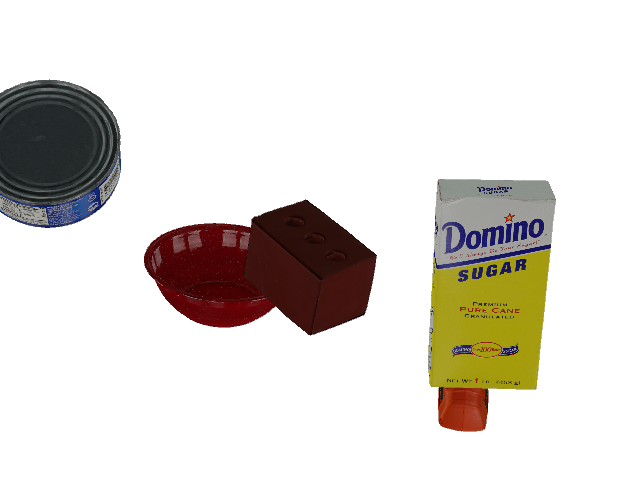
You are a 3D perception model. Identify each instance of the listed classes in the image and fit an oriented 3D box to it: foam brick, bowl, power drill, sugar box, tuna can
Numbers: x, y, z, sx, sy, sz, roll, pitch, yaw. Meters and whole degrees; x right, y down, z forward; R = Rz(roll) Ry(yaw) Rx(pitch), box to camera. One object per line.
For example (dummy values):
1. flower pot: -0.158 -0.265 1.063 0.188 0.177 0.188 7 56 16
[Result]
1. foam brick: -0.008 0.018 0.735 0.052 0.051 0.078 -20 45 -38
2. bowl: -0.101 0.042 1.101 0.162 0.055 0.162 5 29 -3
3. power drill: 0.162 0.109 1.155 0.057 0.188 0.184 6 25 8
4. sugar box: 0.139 0.038 0.882 0.093 0.176 0.048 0 27 2
5. tuna can: -0.162 -0.051 0.635 0.086 0.086 0.034 0 -27 -8
